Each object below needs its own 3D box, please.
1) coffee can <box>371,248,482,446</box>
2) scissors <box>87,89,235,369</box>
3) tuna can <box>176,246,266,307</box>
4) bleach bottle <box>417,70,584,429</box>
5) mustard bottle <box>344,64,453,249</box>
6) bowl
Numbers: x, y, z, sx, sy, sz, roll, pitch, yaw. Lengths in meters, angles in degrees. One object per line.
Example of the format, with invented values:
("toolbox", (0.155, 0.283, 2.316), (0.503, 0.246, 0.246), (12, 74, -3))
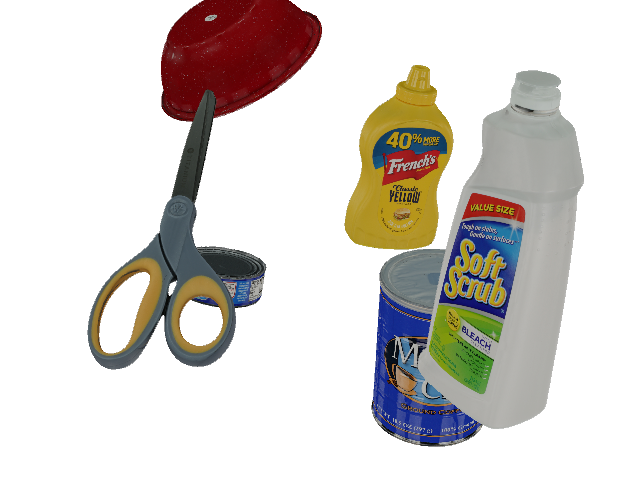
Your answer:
("coffee can", (0.099, 0.092, 0.930), (0.103, 0.140, 0.103), (1, 28, -1))
("scissors", (-0.073, -0.005, 0.661), (0.096, 0.201, 0.016), (19, -26, 15))
("tuna can", (-0.098, 0.036, 1.046), (0.086, 0.034, 0.086), (9, 17, -3))
("bleach bottle", (0.126, 0.003, 0.736), (0.068, 0.251, 0.103), (-16, 35, -29))
("mustard bottle", (0.086, -0.086, 1.098), (0.096, 0.192, 0.058), (2, 26, -14))
("bowl", (-0.083, -0.176, 0.944), (0.162, 0.055, 0.162), (-20, 35, 15))
